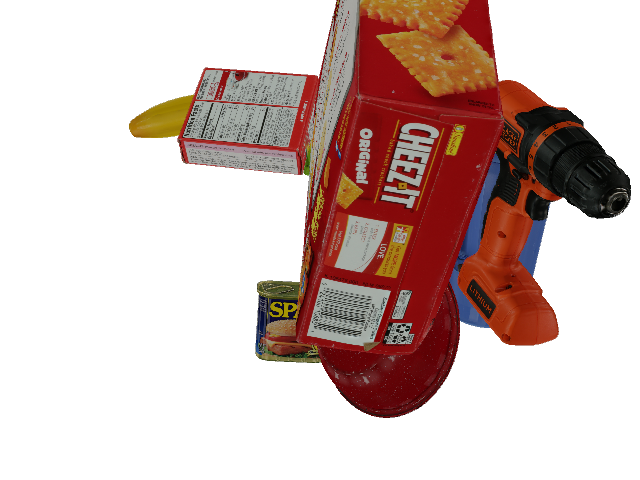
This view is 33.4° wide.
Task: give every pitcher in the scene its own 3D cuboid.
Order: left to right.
[{"bbox_3d":[0.213,-0.012,1.347,0.149,0.243,0.145,4,26,-1],"label":"pitcher"}]

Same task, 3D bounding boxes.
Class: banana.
[{"bbox_3d":[-0.083,-0.110,0.995,0.198,0.037,0.069,12,47,23],"label":"banana"}]

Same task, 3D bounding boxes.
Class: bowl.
[{"bbox_3d":[0.048,0.082,0.992,0.162,0.162,0.055,0,-10,42],"label":"bowl"}]

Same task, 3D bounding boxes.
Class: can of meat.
[{"bbox_3d":[-0.027,0.097,1.263,0.102,0.084,0.057,3,14,-4],"label":"can of meat"}]

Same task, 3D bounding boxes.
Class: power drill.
[{"bbox_3d":[0.170,-0.013,0.842,0.057,0.188,0.184,-3,31,-18],"label":"power drill"}]

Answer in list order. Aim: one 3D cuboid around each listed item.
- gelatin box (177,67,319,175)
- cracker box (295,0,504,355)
[{"bbox_3d":[-0.049,-0.085,0.759,0.089,0.073,0.030,5,-36,10],"label":"gelatin box"},{"bbox_3d":[0.038,-0.072,0.561,0.072,0.213,0.164,9,-45,-5],"label":"cracker box"}]
